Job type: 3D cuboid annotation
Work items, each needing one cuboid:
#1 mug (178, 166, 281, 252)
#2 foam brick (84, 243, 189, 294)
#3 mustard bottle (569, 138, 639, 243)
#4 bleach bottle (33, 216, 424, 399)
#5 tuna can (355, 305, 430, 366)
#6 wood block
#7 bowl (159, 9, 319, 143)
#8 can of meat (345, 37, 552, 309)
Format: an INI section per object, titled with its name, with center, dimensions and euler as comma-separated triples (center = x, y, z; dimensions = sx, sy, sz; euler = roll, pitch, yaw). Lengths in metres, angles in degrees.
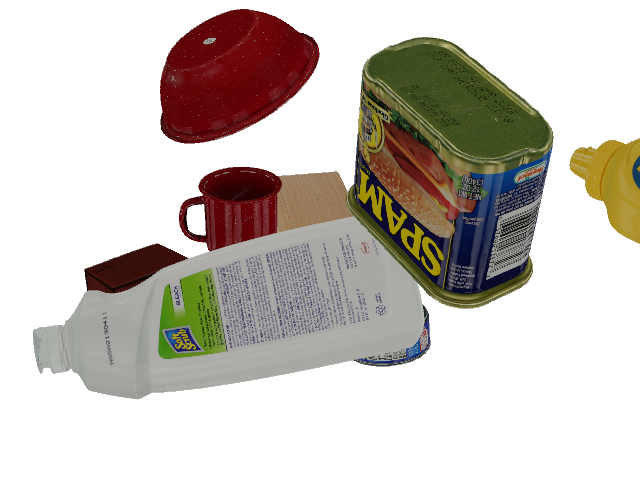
[mug]
center = -0.101, -0.026, 1.205
dimensions = 0.117, 0.081, 0.093
euler = -7, 30, -14
[foam brick]
center = -0.157, 0.043, 0.926
dimensions = 0.078, 0.051, 0.053
euler = -21, 30, -34
[mustard bottle]
center = 0.239, -0.023, 0.664
dimensions = 0.096, 0.058, 0.192
euler = -30, 38, -32
[bleach bottle]
center = -0.063, 0.045, 0.713
dimensions = 0.250, 0.102, 0.068
euler = -9, -23, -10
[tuna can]
center = 0.062, 0.084, 1.017
dimensions = 0.086, 0.034, 0.086
euler = -4, 23, 1
[wood block]
center = -0.001, -0.006, 1.376
dimensions = 0.090, 0.090, 0.206
euler = -4, 28, -9
[bowl]
center = -0.085, -0.158, 0.955
dimensions = 0.162, 0.055, 0.162
euler = -20, 35, 15
[can of meat]
center = 0.058, -0.033, 0.496
dimensions = 0.057, 0.084, 0.102
euler = -22, 48, -24
